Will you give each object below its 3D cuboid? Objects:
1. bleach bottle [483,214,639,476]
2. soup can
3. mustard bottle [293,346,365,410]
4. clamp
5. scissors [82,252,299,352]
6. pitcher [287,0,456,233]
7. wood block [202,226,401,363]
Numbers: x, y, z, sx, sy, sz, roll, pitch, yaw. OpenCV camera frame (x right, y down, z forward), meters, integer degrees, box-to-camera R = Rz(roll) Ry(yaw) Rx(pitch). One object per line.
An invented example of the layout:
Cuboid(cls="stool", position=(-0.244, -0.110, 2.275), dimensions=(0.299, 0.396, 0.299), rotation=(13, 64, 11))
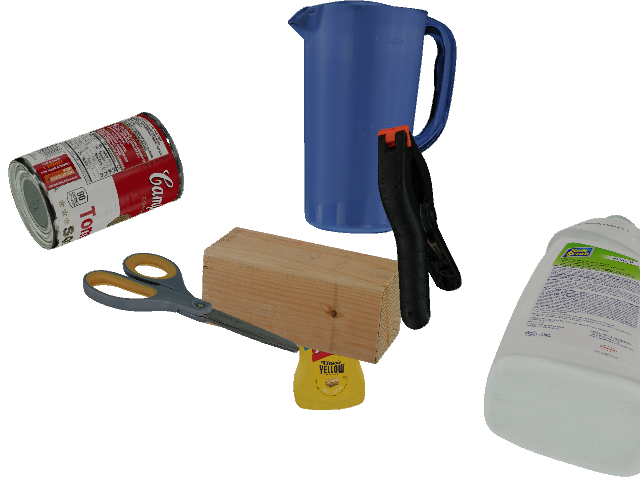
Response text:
Cuboid(cls="bleach bottle", position=(0.183, 0.047, 0.696), dimensions=(0.103, 0.068, 0.250), rotation=(14, 29, 18))
Cuboid(cls="soup can", position=(-0.156, -0.042, 0.745), dimensions=(0.102, 0.068, 0.069), rotation=(-25, 13, -30))
Cuboid(cls="mustard bottle", position=(0.012, 0.130, 1.426), dimensions=(0.096, 0.192, 0.058), rotation=(-2, 18, -6))
Cuboid(cls="clamp", position=(0.079, -0.010, 0.921), dimensions=(0.039, 0.171, 0.120), rotation=(-14, 18, 21))
Cuboid(cls="scissors", position=(-0.106, 0.050, 0.932), dimensions=(0.202, 0.016, 0.096), rotation=(12, 28, 8))
Cuboid(cls="pitcher", position=(0.052, -0.134, 1.153), dimensions=(0.149, 0.243, 0.144), rotation=(7, 11, 26))
Cuboid(cls="wood block", position=(-0.019, 0.058, 1.179), dimensions=(0.206, 0.091, 0.090), rotation=(12, 23, 18))
